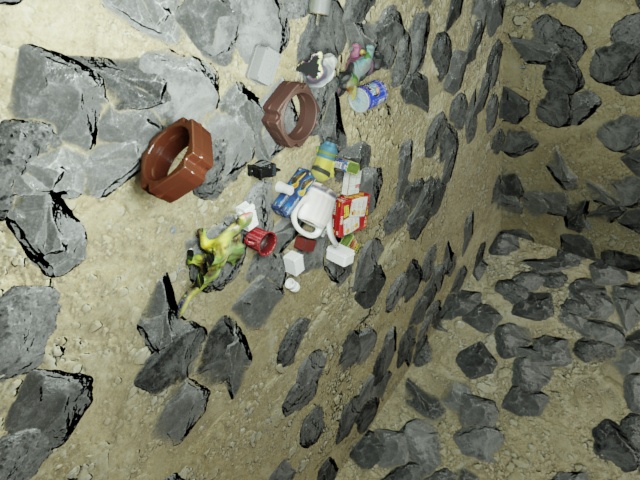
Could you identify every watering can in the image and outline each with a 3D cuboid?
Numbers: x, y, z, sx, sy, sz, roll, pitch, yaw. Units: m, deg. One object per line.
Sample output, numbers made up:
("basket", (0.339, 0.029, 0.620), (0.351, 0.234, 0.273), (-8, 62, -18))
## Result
("watering can", (0.006, -0.106, 2.104), (0.344, 0.105, 0.225), (27, 84, -51))

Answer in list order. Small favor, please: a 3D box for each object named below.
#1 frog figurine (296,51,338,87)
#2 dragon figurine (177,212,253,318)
("frog figurine", (0.011, -0.610, 1.858), (0.135, 0.124, 0.161), (-47, 166, 28))
("dragon figurine", (-0.337, 0.073, 1.743), (0.244, 0.123, 0.404), (-7, 130, -58))
